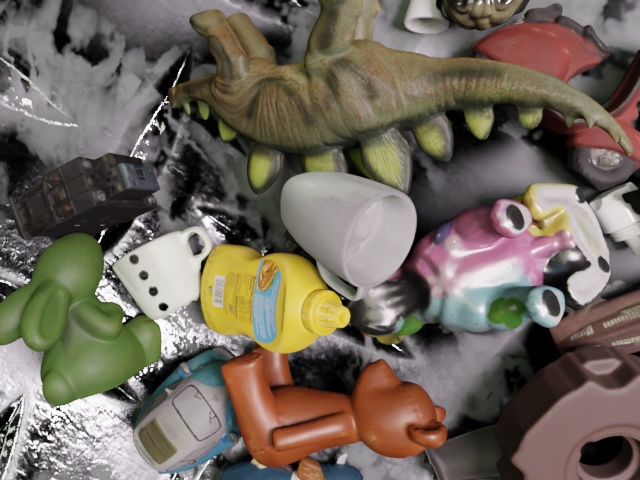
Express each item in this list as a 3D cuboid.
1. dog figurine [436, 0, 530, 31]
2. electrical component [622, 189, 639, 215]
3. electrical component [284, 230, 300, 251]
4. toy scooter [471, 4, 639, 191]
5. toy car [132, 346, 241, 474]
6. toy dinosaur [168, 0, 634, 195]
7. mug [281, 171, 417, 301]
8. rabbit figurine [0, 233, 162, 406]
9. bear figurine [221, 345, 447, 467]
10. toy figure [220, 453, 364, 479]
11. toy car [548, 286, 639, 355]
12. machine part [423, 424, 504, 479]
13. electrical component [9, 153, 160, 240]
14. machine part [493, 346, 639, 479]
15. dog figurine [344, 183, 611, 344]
[{"bbox_3d":[0.187,-0.287,0.473,0.172,0.121,0.190,-5,103,1],"label":"dog figurine"},{"bbox_3d":[0.324,-0.034,0.445,0.119,0.048,0.075,-24,86,-7],"label":"electrical component"},{"bbox_3d":[-0.001,-0.002,0.560,0.063,0.021,0.094,34,146,-12],"label":"electrical component"},{"bbox_3d":[0.230,-0.145,0.477,0.184,0.075,0.135,41,103,8],"label":"toy scooter"},{"bbox_3d":[-0.150,0.197,0.590,0.161,0.103,0.109,-38,81,12],"label":"toy car"},{"bbox_3d":[0.023,-0.135,0.503,0.472,0.105,0.198,4,112,33],"label":"toy dinosaur"},{"bbox_3d":[0.017,-0.009,0.458,0.107,0.081,0.109,34,137,41],"label":"mug"},{"bbox_3d":[-0.278,0.081,0.590,0.121,0.159,0.170,-5,99,26],"label":"rabbit figurine"},{"bbox_3d":[0.019,0.155,0.530,0.196,0.120,0.132,-16,84,15],"label":"bear figurine"},{"bbox_3d":[-0.030,0.268,0.582,0.155,0.058,0.064,-6,129,15],"label":"toy figure"},{"bbox_3d":[0.310,0.061,0.474,0.202,0.053,0.089,-23,88,15],"label":"toy car"},{"bbox_3d":[0.171,0.208,0.528,0.139,0.039,0.084,-15,93,15],"label":"machine part"},{"bbox_3d":[-0.253,-0.048,0.602,0.134,0.115,0.058,-22,88,18],"label":"electrical component"},{"bbox_3d":[0.243,0.183,0.460,0.179,0.056,0.179,1,103,3],"label":"machine part"},{"bbox_3d":[0.128,0.034,0.505,0.219,0.191,0.108,-26,83,50],"label":"dog figurine"}]
